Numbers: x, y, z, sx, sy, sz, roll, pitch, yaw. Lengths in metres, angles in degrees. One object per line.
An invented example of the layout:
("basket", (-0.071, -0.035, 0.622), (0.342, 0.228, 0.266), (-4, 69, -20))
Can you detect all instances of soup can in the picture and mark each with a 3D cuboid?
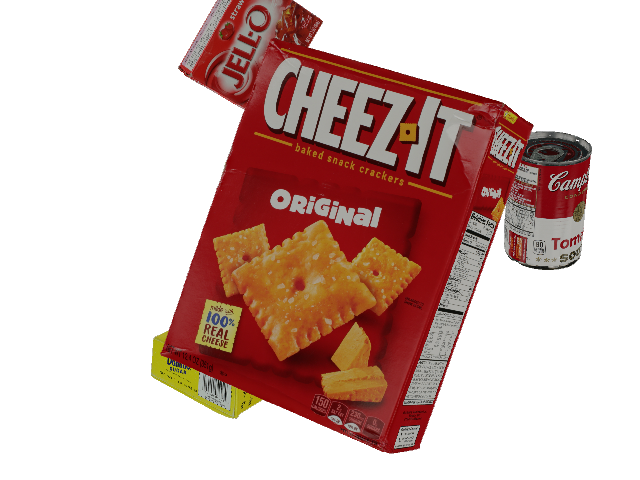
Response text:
("soup can", (0.194, -0.034, 0.918), (0.068, 0.102, 0.068), (-1, 27, 0))

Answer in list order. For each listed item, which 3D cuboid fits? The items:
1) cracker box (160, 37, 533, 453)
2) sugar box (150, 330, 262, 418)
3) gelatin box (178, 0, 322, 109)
("cracker box", (0.013, 0.001, 0.655), (0.164, 0.214, 0.072), (20, 3, 26))
("sugar box", (-0.052, 0.086, 0.925), (0.093, 0.048, 0.175), (23, 31, 29))
("gelatin box", (-0.052, -0.146, 0.796), (0.073, 0.089, 0.030), (27, 7, -32))
